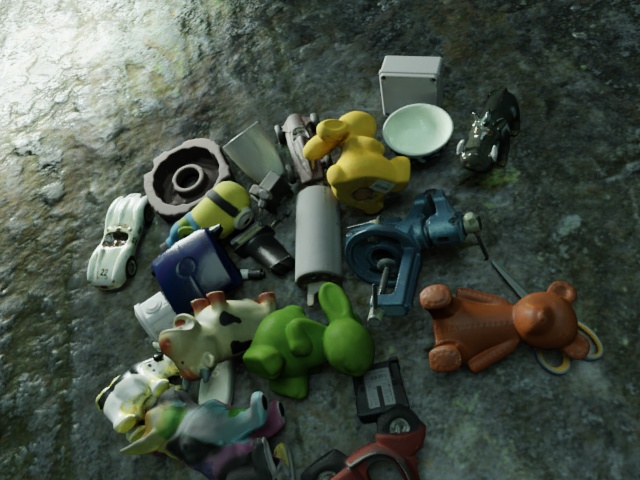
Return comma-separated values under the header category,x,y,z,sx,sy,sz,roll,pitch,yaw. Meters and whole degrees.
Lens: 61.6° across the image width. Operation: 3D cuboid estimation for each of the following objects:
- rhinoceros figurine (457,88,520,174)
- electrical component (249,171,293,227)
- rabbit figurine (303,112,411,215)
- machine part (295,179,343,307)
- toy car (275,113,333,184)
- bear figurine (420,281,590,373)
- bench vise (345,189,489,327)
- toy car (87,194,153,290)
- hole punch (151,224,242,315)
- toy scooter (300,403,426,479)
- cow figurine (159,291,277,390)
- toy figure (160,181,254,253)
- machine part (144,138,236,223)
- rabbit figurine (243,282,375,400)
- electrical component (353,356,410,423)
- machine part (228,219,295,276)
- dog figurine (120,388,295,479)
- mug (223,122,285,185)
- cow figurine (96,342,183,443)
category,x,y,z,sx,sy,sz,roll,pitch,yaw
rhinoceros figurine,0.291,-0.179,0.911,0.073,0.112,0.190,20,57,21
electrical component,-0.082,-0.072,0.942,0.045,0.102,0.078,39,83,26
rabbit figurine,0.055,-0.146,0.911,0.162,0.122,0.173,10,60,-18
machine part,-0.002,-0.003,0.888,0.079,0.079,0.243,-6,56,9
toy car,-0.032,-0.176,1.001,0.089,0.053,0.202,-15,42,0
bear figurine,0.248,0.114,0.719,0.196,0.132,0.120,-9,74,24
bench vise,0.128,0.030,0.800,0.224,0.128,0.241,0,41,22
toy car,-0.365,-0.003,0.985,0.074,0.056,0.202,-1,59,13
hole punch,-0.199,0.052,0.859,0.142,0.092,0.115,-34,94,4
toy scooter,0.074,0.309,0.678,0.184,0.075,0.135,-34,78,0
cow figurine,-0.143,0.141,0.778,0.085,0.195,0.127,-29,68,38
toy figure,-0.198,-0.027,0.936,0.180,0.089,0.082,-34,28,0
machine part,-0.246,-0.108,1.025,0.179,0.056,0.179,-6,59,10
rabbit figurine,0.007,0.149,0.762,0.170,0.121,0.159,-3,41,32
electrical component,0.086,0.228,0.742,0.075,0.047,0.119,-10,55,8
machine part,-0.095,0.016,0.919,0.084,0.039,0.139,-38,48,-21
dog figurine,-0.154,0.289,0.726,0.219,0.108,0.191,-16,67,13
mug,-0.121,-0.151,1.001,0.081,0.110,0.107,-40,102,-19
cow figurine,-0.259,0.213,0.823,0.098,0.068,0.167,30,68,34
